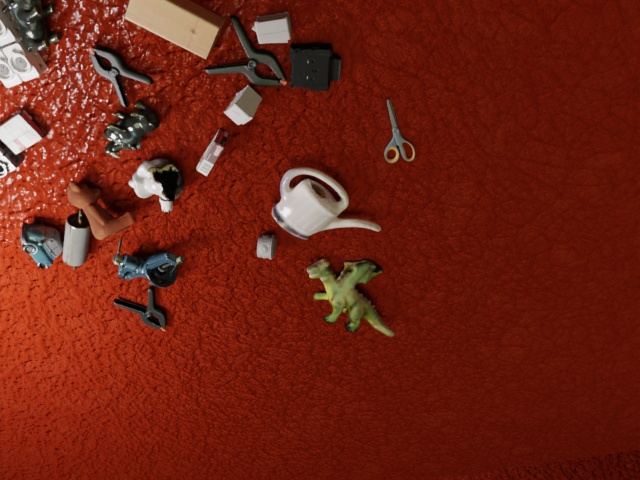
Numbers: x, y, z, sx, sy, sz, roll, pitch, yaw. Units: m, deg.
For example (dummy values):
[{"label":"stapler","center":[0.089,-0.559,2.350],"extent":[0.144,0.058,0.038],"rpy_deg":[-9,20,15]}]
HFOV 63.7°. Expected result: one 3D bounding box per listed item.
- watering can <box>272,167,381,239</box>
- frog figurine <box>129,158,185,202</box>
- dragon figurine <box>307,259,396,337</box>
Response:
[{"label":"watering can","center":[0.005,-0.079,1.563],"extent":[0.344,0.106,0.221],"rpy_deg":[39,119,-24]},{"label":"frog figurine","center":[-0.483,-0.174,1.527],"extent":[0.159,0.125,0.135],"rpy_deg":[0,147,48]},{"label":"dragon figurine","center":[0.129,0.180,1.756],"extent":[0.409,0.125,0.239],"rpy_deg":[21,116,-16]}]
